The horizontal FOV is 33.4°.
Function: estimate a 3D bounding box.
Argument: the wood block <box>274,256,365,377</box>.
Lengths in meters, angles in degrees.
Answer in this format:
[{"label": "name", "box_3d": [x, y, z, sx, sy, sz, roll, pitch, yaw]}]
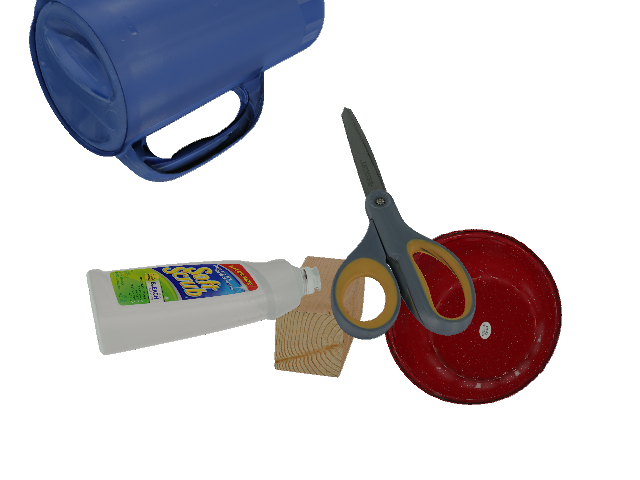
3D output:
[{"label": "wood block", "box_3d": [0.003, 0.101, 1.480, 0.091, 0.090, 0.206, 6, 20, 8]}]

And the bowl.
[{"label": "bowl", "box_3d": [0.138, 0.073, 0.937, 0.162, 0.162, 0.055, 0, 7, -1]}]

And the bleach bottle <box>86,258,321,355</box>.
[{"label": "bleach bottle", "box_3d": [-0.126, 0.059, 1.182, 0.250, 0.068, 0.103, -10, 36, -13]}]

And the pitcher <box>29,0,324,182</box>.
[{"label": "pitcher", "box_3d": [-0.109, -0.167, 0.915, 0.242, 0.149, 0.145, -31, 48, -34]}]

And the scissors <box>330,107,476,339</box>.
[{"label": "scissors", "box_3d": [0.025, -0.010, 0.690, 0.096, 0.202, 0.016, -23, -37, -16]}]
